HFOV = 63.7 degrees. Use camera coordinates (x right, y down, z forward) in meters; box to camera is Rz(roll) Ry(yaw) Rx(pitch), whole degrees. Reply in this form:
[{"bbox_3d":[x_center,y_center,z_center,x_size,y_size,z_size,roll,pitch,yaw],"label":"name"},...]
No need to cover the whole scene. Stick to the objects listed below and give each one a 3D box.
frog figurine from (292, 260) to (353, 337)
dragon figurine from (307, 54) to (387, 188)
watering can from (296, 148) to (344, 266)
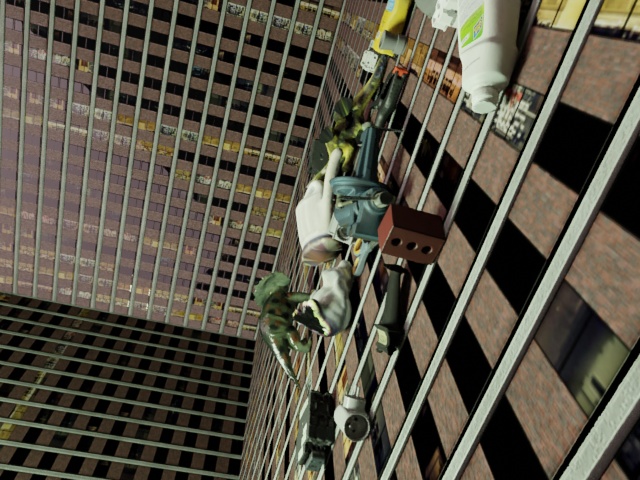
[{"bbox_3d":[0.034,0.129,1.125,0.162,0.124,0.134,-40,-25,-34],"label":"frog figurine"},{"bbox_3d":[0.079,-0.314,1.438,0.409,0.122,0.244,-60,5,5],"label":"dragon figurine"},{"bbox_3d":[0.004,-0.069,1.363,0.340,0.104,0.229,122,143,-56],"label":"watering can"}]
